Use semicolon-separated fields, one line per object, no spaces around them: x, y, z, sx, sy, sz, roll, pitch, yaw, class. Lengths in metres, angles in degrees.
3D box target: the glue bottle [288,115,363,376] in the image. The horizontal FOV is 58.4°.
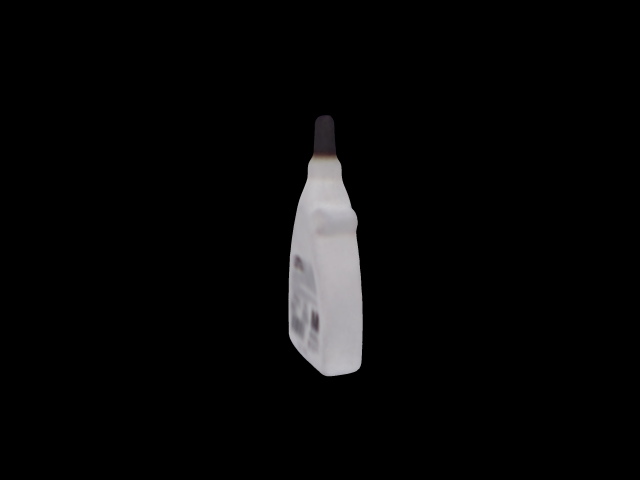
0.004;0.001;0.400;0.037;0.173;0.078;-6;15;-22;glue bottle
